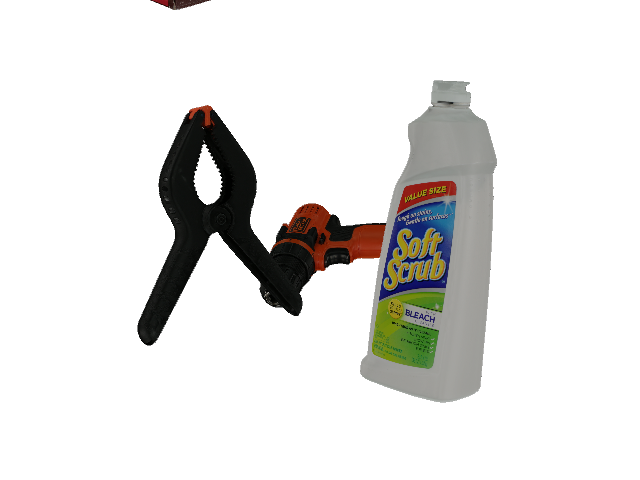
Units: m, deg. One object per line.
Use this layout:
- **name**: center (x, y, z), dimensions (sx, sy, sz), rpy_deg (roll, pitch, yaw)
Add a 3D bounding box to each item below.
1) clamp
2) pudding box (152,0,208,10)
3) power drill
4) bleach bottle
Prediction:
- **clamp**: center (-0.088, -0.015, 0.963), dimensions (0.164, 0.210, 0.036), rpy_deg (-1, 1, -34)
- **pudding box**: center (-0.114, -0.219, 0.836), dimensions (0.090, 0.039, 0.113), rpy_deg (25, 30, 22)
- **power drill**: center (0.038, 0.017, 1.147), dimensions (0.188, 0.057, 0.184), rpy_deg (3, 31, 13)
- **bleach bottle**: center (0.090, -0.003, 0.863), dimensions (0.103, 0.251, 0.067), rpy_deg (13, 15, 42)
